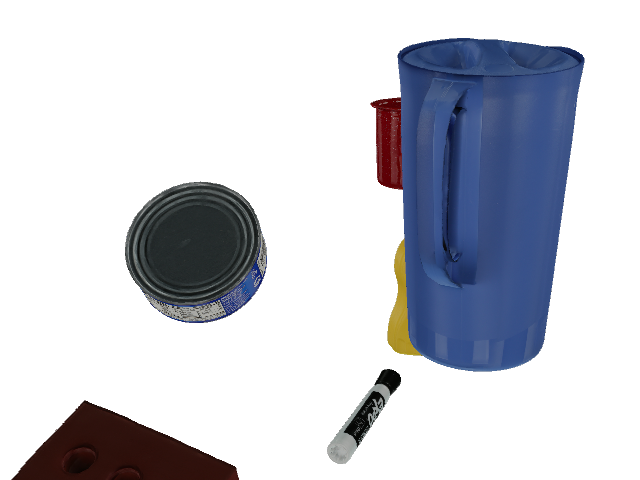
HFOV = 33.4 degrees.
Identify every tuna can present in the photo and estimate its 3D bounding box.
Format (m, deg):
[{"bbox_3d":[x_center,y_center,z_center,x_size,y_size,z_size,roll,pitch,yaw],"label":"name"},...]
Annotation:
[{"bbox_3d":[-0.077,0.008,0.671,0.086,0.086,0.034,0,-28,8],"label":"tuna can"}]

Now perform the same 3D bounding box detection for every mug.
[{"bbox_3d":[0.108,-0.096,1.055,0.117,0.081,0.093,1,14,10],"label":"mug"}]

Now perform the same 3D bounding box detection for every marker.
[{"bbox_3d":[0.037,0.136,0.848,0.020,0.020,0.121,0,23,26],"label":"marker"}]

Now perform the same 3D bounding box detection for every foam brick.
[{"bbox_3d":[-0.075,0.111,0.425,0.078,0.051,0.052,18,44,23],"label":"foam brick"}]

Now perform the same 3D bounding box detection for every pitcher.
[{"bbox_3d":[0.118,-0.024,0.803,0.149,0.243,0.145,-7,22,-16],"label":"pitcher"}]

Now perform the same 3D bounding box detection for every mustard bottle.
[{"bbox_3d":[0.136,0.042,1.294,0.096,0.192,0.058,1,15,-12],"label":"mustard bottle"}]
